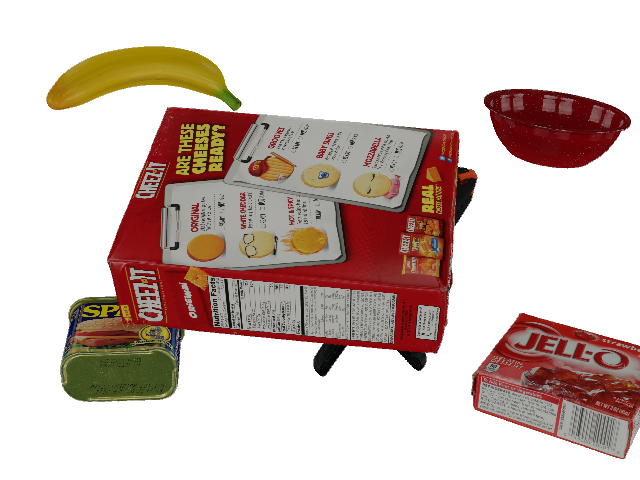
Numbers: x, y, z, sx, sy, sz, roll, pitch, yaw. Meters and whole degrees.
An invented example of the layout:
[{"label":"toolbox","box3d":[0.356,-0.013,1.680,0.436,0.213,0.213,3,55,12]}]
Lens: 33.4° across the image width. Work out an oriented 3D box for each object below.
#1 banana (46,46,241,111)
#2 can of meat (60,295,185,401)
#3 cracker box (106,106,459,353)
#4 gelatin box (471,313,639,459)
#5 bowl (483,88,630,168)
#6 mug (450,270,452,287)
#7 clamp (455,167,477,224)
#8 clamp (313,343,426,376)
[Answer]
[{"label":"banana","box3d":[-0.172,-0.158,1.032,0.197,0.070,0.037,-5,-39,-29]},{"label":"can of meat","box3d":[-0.169,0.093,0.917,0.102,0.057,0.084,-2,29,-4]},{"label":"cracker box","box3d":[-0.017,-0.010,0.727,0.214,0.072,0.164,5,43,6]},{"label":"gelatin box","box3d":[0.139,0.078,0.598,0.089,0.030,0.073,16,31,26]},{"label":"bowl","box3d":[0.258,-0.121,1.186,0.162,0.055,0.162,5,23,-2]},{"label":"mug","box3d":[0.122,0.042,1.414,0.117,0.081,0.093,18,26,27]},{"label":"clamp","box3d":[0.053,-0.016,0.947,0.209,0.165,0.036,-13,-39,-18]},{"label":"clamp","box3d":[0.060,0.085,1.189,0.120,0.171,0.039,7,-43,3]}]
